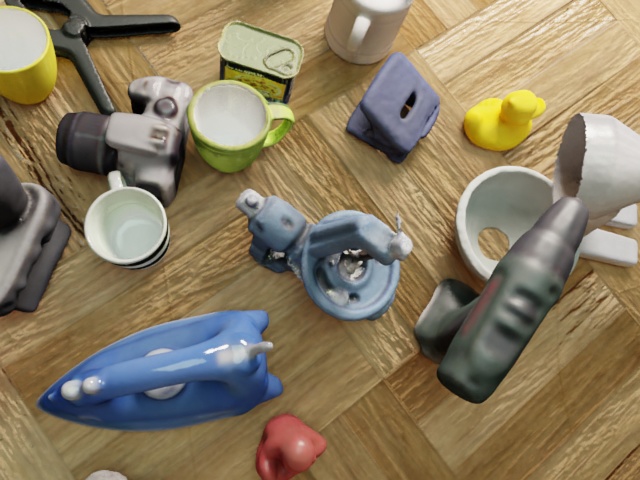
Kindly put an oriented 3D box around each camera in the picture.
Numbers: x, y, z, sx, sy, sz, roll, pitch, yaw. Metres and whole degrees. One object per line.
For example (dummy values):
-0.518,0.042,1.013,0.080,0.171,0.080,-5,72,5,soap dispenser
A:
-0.225,-0.125,0.664,0.137,0.100,0.143,10,73,-8,camera

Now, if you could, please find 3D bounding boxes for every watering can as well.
0.072,-0.327,0.731,0.101,0.194,0.173,0,74,-11,watering can

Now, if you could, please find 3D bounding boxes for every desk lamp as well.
0.359,-0.059,0.700,0.203,0.213,0.118,12,72,-7,desk lamp

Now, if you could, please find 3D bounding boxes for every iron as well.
-0.166,0.138,0.579,0.258,0.141,0.118,-11,76,-14,iron

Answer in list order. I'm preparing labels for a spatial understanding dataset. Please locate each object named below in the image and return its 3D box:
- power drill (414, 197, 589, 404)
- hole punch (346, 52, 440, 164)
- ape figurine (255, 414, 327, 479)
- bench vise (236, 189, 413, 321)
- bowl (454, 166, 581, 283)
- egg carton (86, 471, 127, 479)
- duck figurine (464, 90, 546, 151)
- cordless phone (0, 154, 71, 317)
0.186,0.071,0.632,0.075,0.208,0.230,33,71,0,power drill
0.104,-0.173,0.748,0.101,0.091,0.109,32,71,-1,hole punch
-0.029,0.224,0.608,0.078,0.092,0.076,-4,75,-12,ape figurine
0.003,0.013,0.607,0.207,0.219,0.121,15,72,-6,bench vise
0.240,-0.006,0.735,0.167,0.074,0.167,3,74,-10,bowl
-0.208,0.310,0.560,0.107,0.069,0.150,17,72,-6,egg carton
0.255,-0.171,0.779,0.105,0.086,0.077,-8,76,-13,duck figurine
-0.327,-0.004,0.565,0.094,0.185,0.147,14,72,-6,cordless phone
